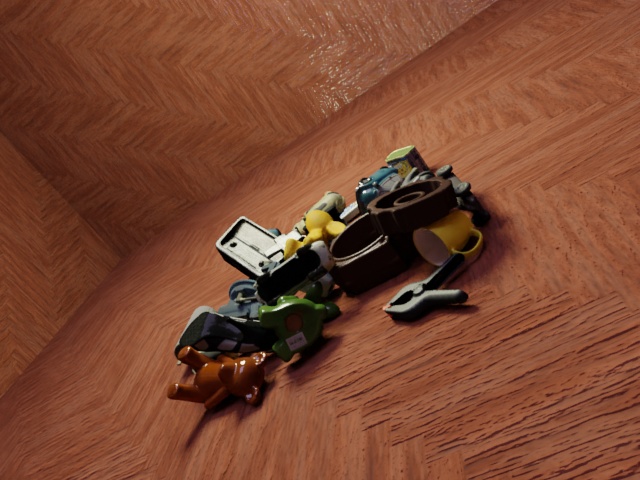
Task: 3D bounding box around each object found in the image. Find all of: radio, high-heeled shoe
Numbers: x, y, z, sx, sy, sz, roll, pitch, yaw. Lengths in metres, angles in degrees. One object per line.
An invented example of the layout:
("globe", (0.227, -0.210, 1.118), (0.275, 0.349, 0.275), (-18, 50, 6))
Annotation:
("radio", (-0.185, 0.035, 1.537), (0.230, 0.073, 0.131), (29, 66, 36))
("high-heeled shoe", (-0.201, 0.222, 1.197), (0.249, 0.145, 0.086), (-23, 43, 44))

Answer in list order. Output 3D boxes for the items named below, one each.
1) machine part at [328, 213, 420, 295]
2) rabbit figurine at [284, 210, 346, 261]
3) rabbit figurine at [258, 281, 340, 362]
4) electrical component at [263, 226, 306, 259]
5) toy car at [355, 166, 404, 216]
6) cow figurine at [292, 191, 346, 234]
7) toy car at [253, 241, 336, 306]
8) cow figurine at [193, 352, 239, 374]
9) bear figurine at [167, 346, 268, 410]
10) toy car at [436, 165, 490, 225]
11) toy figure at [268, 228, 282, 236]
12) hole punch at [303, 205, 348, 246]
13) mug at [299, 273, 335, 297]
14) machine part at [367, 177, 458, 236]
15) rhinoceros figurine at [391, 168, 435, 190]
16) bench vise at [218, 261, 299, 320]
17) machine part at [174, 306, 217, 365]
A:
("machine part", (0.117, 0.013, 1.186), (0.201, 0.087, 0.201), (-31, 20, 23))
("rabbit figurine", (-0.003, -0.004, 1.338), (0.163, 0.121, 0.173), (-5, 53, 20))
("rabbit figurine", (-0.048, 0.153, 1.120), (0.159, 0.121, 0.170), (-36, 4, -5))
("electrical component", (-0.088, 0.022, 1.430), (0.119, 0.047, 0.075), (-37, 42, -13))
("toy car", (0.173, -0.123, 1.400), (0.103, 0.109, 0.162), (19, 44, 42))
("cow figurine", (-0.002, -0.066, 1.594), (0.195, 0.085, 0.127), (-42, 13, -15))
("toy car", (-0.058, 0.076, 1.147), (0.202, 0.073, 0.056), (-35, -13, 21))
("cow figurine", (-0.238, 0.264, 1.266), (0.167, 0.068, 0.098), (-27, 27, 38))
("bear figurine", (-0.203, 0.278, 1.093), (0.196, 0.132, 0.120), (-24, 46, 48))
("toy car", (0.291, -0.093, 1.114), (0.053, 0.089, 0.202), (-32, 21, 12))
("toy figure", (-0.171, 0.021, 1.680), (0.082, 0.089, 0.180), (-36, 20, 30))
("hole punch", (0.026, -0.021, 1.457), (0.142, 0.092, 0.115), (-40, -12, 1))
("mug", (-0.014, 0.074, 1.220), (0.081, 0.107, 0.109), (-32, -35, -64))
("machine part", (0.179, -0.066, 1.039), (0.179, 0.056, 0.179), (-22, 14, 6))
("rhinoceros figurine", (0.215, -0.110, 1.258), (0.112, 0.073, 0.190), (-47, 7, -26))
("bench vise", (-0.138, 0.128, 1.330), (0.224, 0.128, 0.241), (-25, 28, 30))
("machine part", (-0.327, 0.253, 1.441), (0.079, 0.079, 0.243), (-31, 19, 20))
